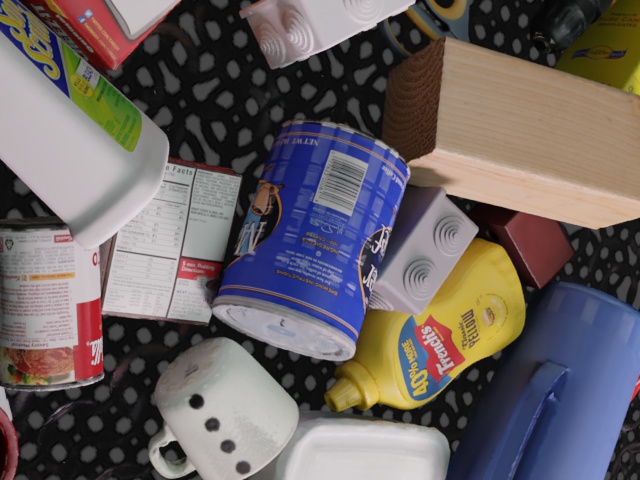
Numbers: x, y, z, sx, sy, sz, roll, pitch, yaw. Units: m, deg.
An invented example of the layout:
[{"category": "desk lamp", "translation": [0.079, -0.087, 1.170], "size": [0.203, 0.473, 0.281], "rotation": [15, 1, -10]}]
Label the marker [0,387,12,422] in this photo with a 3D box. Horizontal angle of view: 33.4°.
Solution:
[{"category": "marker", "translation": [-0.217, 0.062, 0.680], "size": [0.020, 0.020, 0.121], "rotation": [-17, 109, -31]}]

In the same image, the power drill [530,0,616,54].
[{"category": "power drill", "translation": [0.209, -0.269, 0.865], "size": [0.184, 0.057, 0.187], "rotation": [-52, 136, -23]}]

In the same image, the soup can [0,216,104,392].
[{"category": "soup can", "translation": [-0.172, 0.038, 0.671], "size": [0.068, 0.069, 0.102], "rotation": [-4, 96, -34]}]

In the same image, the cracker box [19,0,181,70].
[{"category": "cracker box", "translation": [-0.120, -0.236, 0.652], "size": [0.213, 0.072, 0.164], "rotation": [-51, 124, -16]}]

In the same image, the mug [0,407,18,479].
[{"category": "mug", "translation": [-0.249, 0.124, 0.633], "size": [0.117, 0.082, 0.093], "rotation": [-15, 108, -32]}]

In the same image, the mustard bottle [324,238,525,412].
[{"category": "mustard bottle", "translation": [0.082, 0.082, 0.868], "size": [0.191, 0.058, 0.096], "rotation": [-31, 121, -25]}]

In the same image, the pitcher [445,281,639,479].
[{"category": "pitcher", "translation": [0.192, 0.159, 0.917], "size": [0.145, 0.149, 0.243], "rotation": [28, 80, -18]}]

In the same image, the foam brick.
[{"category": "foam brick", "translation": [0.172, -0.005, 0.916], "size": [0.051, 0.053, 0.078], "rotation": [-45, 120, -19]}]

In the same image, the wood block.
[{"category": "wood block", "translation": [0.159, -0.078, 0.830], "size": [0.205, 0.090, 0.091], "rotation": [12, 75, -23]}]

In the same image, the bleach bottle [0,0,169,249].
[{"category": "bleach bottle", "translation": [-0.195, -0.111, 0.598], "size": [0.068, 0.102, 0.250], "rotation": [-38, 113, 16]}]

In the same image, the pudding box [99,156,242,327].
[{"category": "pudding box", "translation": [-0.109, -0.001, 0.731], "size": [0.089, 0.039, 0.113], "rotation": [10, 92, -35]}]

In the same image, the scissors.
[{"category": "scissors", "translation": [0.126, -0.157, 0.874], "size": [0.201, 0.016, 0.096], "rotation": [24, 86, -36]}]

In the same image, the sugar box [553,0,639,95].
[{"category": "sugar box", "translation": [0.276, -0.185, 0.925], "size": [0.048, 0.093, 0.176], "rotation": [39, 76, -35]}]

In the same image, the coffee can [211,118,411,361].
[{"category": "coffee can", "translation": [-0.005, 0.001, 0.746], "size": [0.102, 0.103, 0.140], "rotation": [31, 69, -35]}]

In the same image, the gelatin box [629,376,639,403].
[{"category": "gelatin box", "translation": [0.275, 0.135, 1.031], "size": [0.089, 0.030, 0.073], "rotation": [-48, 123, -16]}]
